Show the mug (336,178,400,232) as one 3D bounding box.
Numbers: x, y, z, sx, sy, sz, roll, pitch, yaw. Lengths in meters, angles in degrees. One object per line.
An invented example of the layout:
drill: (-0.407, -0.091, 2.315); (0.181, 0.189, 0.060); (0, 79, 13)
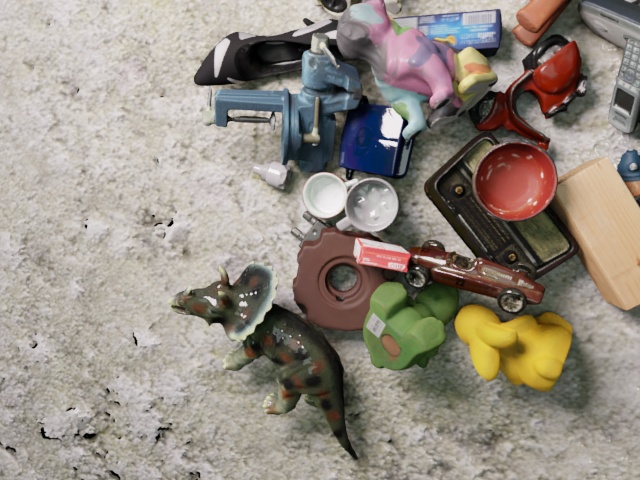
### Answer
mug: (0.079, -0.049, 0.856); (0.109, 0.107, 0.081); (-40, 86, 15)

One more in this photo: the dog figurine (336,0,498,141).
dog figurine: (0.126, -0.269, 0.768); (0.191, 0.108, 0.219); (-28, 81, -29)

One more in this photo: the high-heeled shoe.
high-heeled shoe: (-0.070, -0.278, 0.849); (0.249, 0.086, 0.145); (-32, 52, -4)

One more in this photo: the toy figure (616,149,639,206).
toy figure: (0.487, -0.063, 0.803); (0.058, 0.064, 0.154); (-31, 90, 20)

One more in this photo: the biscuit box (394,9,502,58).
biscuit box: (0.176, -0.314, 0.839); (0.203, 0.063, 0.059); (0, 94, 10)

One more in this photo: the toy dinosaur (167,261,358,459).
toy dinosaur: (-0.044, 0.183, 0.856); (0.405, 0.131, 0.192); (39, 139, -2)

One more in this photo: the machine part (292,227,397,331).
machine part: (0.038, 0.065, 0.884); (0.179, 0.056, 0.179); (0, 99, 1)

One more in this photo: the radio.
radio: (0.273, -0.040, 0.838); (0.131, 0.073, 0.229); (-38, 87, 10)

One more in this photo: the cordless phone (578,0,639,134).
cordless phone: (0.438, -0.259, 0.784); (0.089, 0.147, 0.184); (-21, 135, -12)

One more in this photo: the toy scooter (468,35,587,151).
toy scooter: (0.331, -0.208, 0.815); (0.184, 0.075, 0.135); (-40, 87, 14)

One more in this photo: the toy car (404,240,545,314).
toy car: (0.220, 0.047, 0.781); (0.202, 0.089, 0.053); (14, 122, 27)

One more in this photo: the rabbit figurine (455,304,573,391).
rabbit figurine: (0.283, 0.162, 0.828); (0.173, 0.162, 0.121); (29, 112, 24)

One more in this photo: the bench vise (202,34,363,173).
bench vise: (-0.060, -0.204, 0.823); (0.241, 0.129, 0.223); (1, 139, -6)

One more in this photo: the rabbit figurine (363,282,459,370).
rabbit figurine: (0.159, 0.133, 0.841); (0.121, 0.170, 0.158); (36, 136, 31)

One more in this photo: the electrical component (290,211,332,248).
electrical component: (-0.002, -0.003, 0.917); (0.094, 0.021, 0.063); (39, 99, 6)

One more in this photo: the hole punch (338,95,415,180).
hole punch: (0.089, -0.158, 0.857); (0.116, 0.092, 0.142); (12, 100, 13)

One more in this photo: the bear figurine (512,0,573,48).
bear figurine: (0.282, -0.400, 0.786); (0.196, 0.120, 0.132); (40, 104, 7)

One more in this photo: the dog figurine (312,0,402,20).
dog figurine: (0.080, -0.452, 0.844); (0.173, 0.121, 0.190); (11, 69, 29)
